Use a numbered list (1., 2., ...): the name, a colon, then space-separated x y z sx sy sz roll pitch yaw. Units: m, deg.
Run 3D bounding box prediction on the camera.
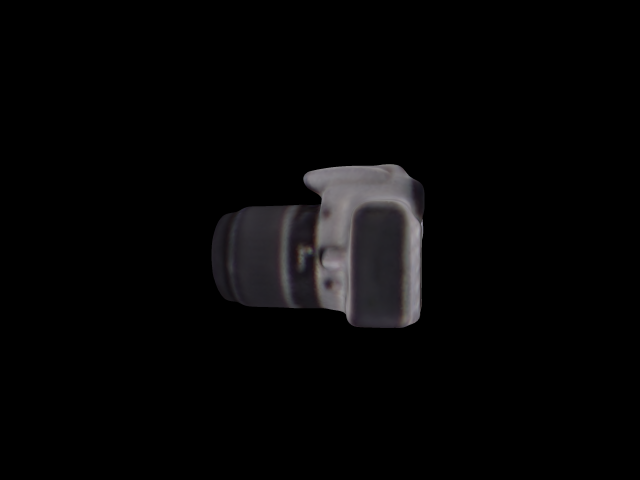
1. camera: 0.004 0.001 0.400 0.136 0.101 0.143 0 0 9
